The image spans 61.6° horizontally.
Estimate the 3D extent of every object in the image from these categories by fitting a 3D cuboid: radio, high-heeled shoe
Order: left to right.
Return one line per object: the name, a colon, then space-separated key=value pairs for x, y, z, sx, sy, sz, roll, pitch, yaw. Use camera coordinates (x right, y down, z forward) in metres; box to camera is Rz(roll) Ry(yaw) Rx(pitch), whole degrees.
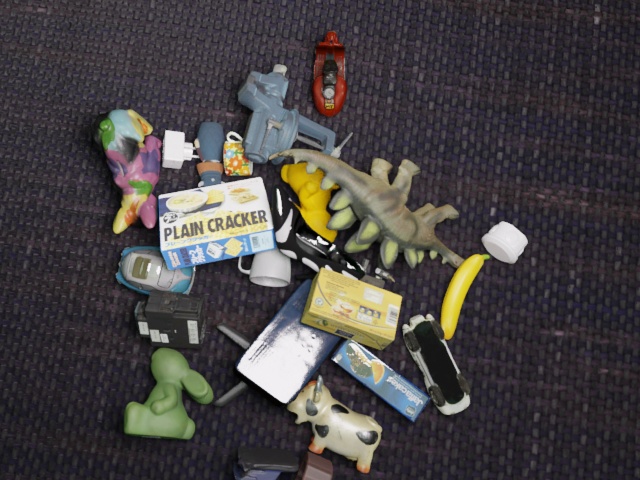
radio: x=-0.049 y=0.201 z=1.045 sx=0.131 sy=0.073 sz=0.229 roll=38 pitch=68 yaw=5
high-heeled shoe: x=-0.002 y=-0.003 z=1.040 sx=0.145 sy=0.086 sz=0.248 roll=-7 pitch=125 yaw=13

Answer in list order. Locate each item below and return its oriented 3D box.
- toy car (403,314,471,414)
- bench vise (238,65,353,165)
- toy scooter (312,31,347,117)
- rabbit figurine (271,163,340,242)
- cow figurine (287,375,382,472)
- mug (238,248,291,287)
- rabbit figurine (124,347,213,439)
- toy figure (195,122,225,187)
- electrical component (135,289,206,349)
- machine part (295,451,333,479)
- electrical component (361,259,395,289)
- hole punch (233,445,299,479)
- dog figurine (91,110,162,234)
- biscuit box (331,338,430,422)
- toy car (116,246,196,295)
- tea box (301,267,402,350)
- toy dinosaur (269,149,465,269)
toy car: x=0.232 y=0.246 z=1.072 sx=0.073 sy=0.056 sz=0.201 roll=-22 pitch=79 yaw=-9
bench vise: x=-0.060 y=-0.242 z=1.119 sx=0.240 sy=0.129 sz=0.223 roll=19 pitch=61 yaw=-22
toy scooter: x=0.022 y=-0.359 z=1.126 sx=0.075 sy=0.135 sz=0.183 roll=2 pitch=83 yaw=-1
rabbit figurine: x=-0.017 y=-0.073 z=1.099 sx=0.162 sy=0.122 sz=0.173 roll=-9 pitch=100 yaw=2
cow figurine: x=0.026 y=0.349 z=1.046 sx=0.195 sy=0.085 sz=0.127 roll=22 pitch=88 yaw=6
mug: x=-0.109 y=0.035 z=1.102 sx=0.110 sy=0.080 sz=0.107 roll=6 pitch=70 yaw=5
rabbit figurine: x=-0.293 y=0.294 z=1.045 sx=0.159 sy=0.121 sz=0.170 roll=4 pitch=67 yaw=-1
toy figure: x=-0.230 y=-0.171 z=1.141 sx=0.064 sy=0.058 sz=0.154 roll=-1 pitch=86 yaw=6
electrical component: x=-0.294 y=0.157 z=1.060 sx=0.134 sy=0.114 sz=0.058 roll=7 pitch=39 yaw=-3
machine part: x=-0.027 y=0.481 z=0.986 sx=0.056 sy=0.179 sz=0.179 roll=20 pitch=82 yaw=0
electrical component: x=0.104 y=0.097 z=1.101 sx=0.078 sy=0.045 sz=0.102 roll=25 pitch=82 yaw=3
hole punch: x=-0.109 y=0.447 z=1.013 sx=0.116 sy=0.142 sz=0.092 roll=12 pitch=86 yaw=-9
dog figurine: x=-0.382 y=-0.125 z=1.078 sx=0.109 sy=0.191 sz=0.219 roll=-9 pitch=69 yaw=4
biscuit box: x=0.119 y=0.273 z=1.067 sx=0.203 sy=0.059 sz=0.063 roll=37 pitch=84 yaw=5
toy car: x=-0.338 y=0.059 z=1.085 sx=0.162 sy=0.103 sz=0.109 roll=13 pitch=81 yaw=1
tea box: x=0.060 y=0.131 z=1.018 sx=0.170 sy=0.068 sz=0.098 roll=21 pitch=58 yaw=-5
toy dinosaur: x=0.116 y=-0.061 z=1.032 sx=0.471 sy=0.105 sz=0.198 roll=37 pitch=72 yaw=-20
